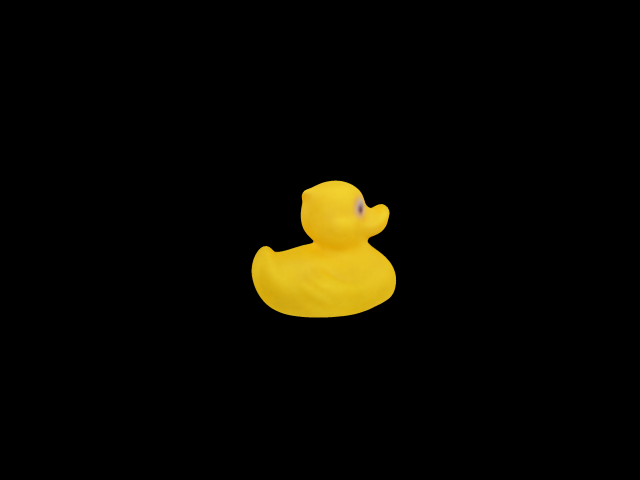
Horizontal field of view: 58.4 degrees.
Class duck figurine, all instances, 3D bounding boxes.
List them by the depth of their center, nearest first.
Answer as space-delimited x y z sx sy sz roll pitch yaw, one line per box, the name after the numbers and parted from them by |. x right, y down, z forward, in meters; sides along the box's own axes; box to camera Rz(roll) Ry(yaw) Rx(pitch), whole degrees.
0.004 0.001 0.400 0.105 0.086 0.077 -6 24 -14 | duck figurine
